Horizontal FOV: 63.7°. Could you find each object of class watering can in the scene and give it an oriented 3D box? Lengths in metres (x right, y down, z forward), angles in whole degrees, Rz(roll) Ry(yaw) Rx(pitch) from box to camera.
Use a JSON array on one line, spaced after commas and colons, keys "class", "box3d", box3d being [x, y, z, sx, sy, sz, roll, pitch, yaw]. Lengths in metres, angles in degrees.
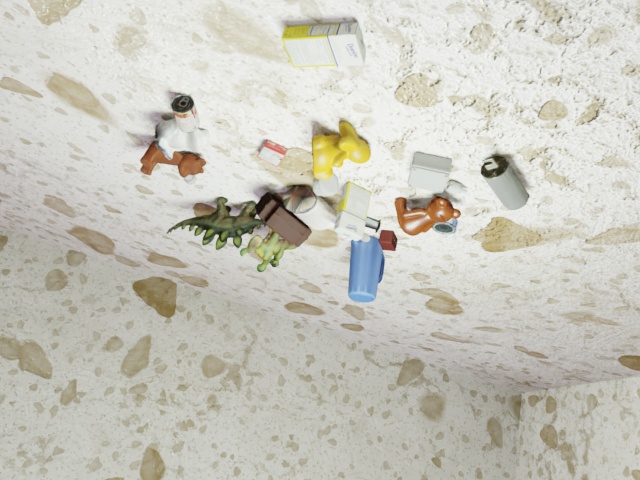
[{"class": "watering can", "box3d": [0.005, -0.091, 1.804, 0.350, 0.105, 0.221, 21, 168, 44]}]

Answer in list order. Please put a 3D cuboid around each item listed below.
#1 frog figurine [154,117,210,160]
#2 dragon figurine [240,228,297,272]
[{"class": "frog figurine", "box3d": [-0.436, -0.334, 1.637, 0.159, 0.125, 0.134, -22, 142, -2]}, {"class": "dragon figurine", "box3d": [-0.168, 0.002, 2.077, 0.123, 0.414, 0.238, 52, 127, 12]}]
